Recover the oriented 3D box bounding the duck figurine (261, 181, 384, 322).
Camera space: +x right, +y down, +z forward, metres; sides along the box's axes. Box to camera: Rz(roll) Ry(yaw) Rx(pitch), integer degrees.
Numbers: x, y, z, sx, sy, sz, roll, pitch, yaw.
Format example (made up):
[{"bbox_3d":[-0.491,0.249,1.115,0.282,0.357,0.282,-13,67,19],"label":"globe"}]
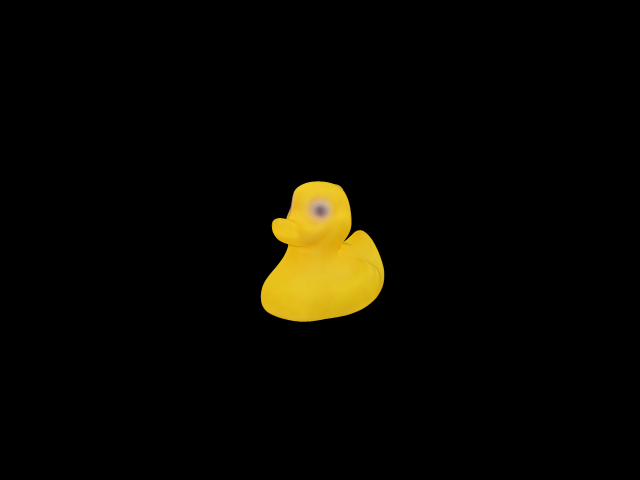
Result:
[{"bbox_3d":[0.004,0.001,0.400,0.077,0.086,0.105,11,17,38],"label":"duck figurine"}]
